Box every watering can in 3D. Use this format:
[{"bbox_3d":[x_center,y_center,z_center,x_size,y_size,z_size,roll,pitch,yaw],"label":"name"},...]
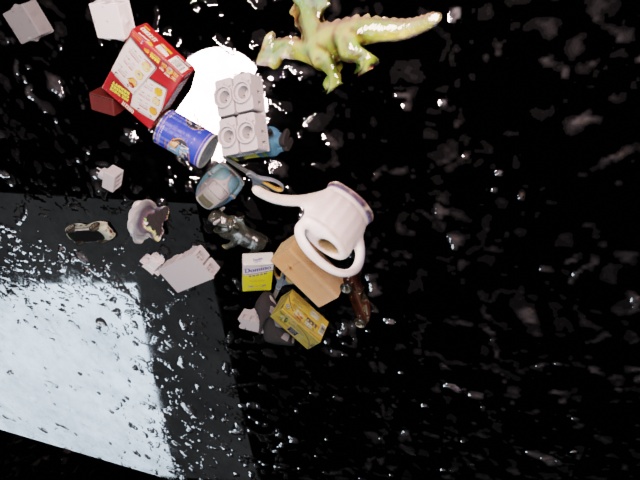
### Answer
[{"bbox_3d":[0.004,-0.066,1.306,0.345,0.229,0.103,46,146,-13],"label":"watering can"}]

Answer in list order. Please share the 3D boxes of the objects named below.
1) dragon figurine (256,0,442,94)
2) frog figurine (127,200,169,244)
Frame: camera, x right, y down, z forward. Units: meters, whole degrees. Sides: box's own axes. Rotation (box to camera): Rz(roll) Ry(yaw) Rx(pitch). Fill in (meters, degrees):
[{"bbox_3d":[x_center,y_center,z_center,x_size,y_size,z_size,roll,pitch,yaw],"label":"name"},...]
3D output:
[{"bbox_3d":[0.029,-0.457,1.092,0.406,0.124,0.241,-24,104,33],"label":"dragon figurine"},{"bbox_3d":[-0.569,-0.057,1.622,0.159,0.123,0.137,0,91,33],"label":"frog figurine"}]
